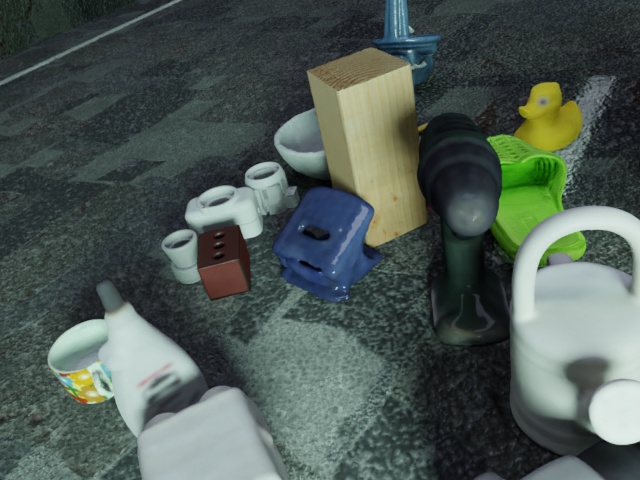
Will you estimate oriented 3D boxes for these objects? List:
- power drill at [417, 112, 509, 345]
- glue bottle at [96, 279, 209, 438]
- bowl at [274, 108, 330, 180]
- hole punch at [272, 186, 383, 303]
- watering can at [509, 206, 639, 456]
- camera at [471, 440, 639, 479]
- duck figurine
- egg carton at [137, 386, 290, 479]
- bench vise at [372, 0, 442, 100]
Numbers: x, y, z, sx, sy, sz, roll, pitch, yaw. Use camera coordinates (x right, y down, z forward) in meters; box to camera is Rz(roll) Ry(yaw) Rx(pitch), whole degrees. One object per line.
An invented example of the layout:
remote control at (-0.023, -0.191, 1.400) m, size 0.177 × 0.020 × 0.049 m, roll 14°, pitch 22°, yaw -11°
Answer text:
power drill at (0.130, -0.009, 0.519) m, size 0.075 × 0.209 × 0.229 m, roll -7°, pitch 35°, yaw 10°
glue bottle at (-0.154, 0.102, 0.496) m, size 0.078 × 0.173 × 0.037 m, roll -37°, pitch 41°, yaw -29°
bowl at (0.019, -0.138, 0.858) m, size 0.167 × 0.075 × 0.167 m, roll -10°, pitch 35°, yaw 7°
hole punch at (0.006, 0.002, 0.651) m, size 0.108 × 0.091 × 0.101 m, roll 21°, pitch 48°, yaw 40°
watering can at (0.190, 0.064, 0.407) m, size 0.101 × 0.194 × 0.172 m, roll -19°, pitch 35°, yaw -7°
camera at (0.167, 0.180, 0.336) m, size 0.137 × 0.101 × 0.142 m, roll -26°, pitch 36°, yaw -16°
duck figurine at (0.317, -0.178, 0.797) m, size 0.105 × 0.086 × 0.077 m, roll -24°, pitch 36°, yaw -14°
egg carton at (-0.081, 0.185, 0.445) m, size 0.107 × 0.069 × 0.150 m, roll -24°, pitch 36°, yaw -14°
bench vise at (0.145, -0.348, 0.979) m, size 0.121 × 0.220 × 0.207 m, roll -5°, pitch 36°, yaw 14°
